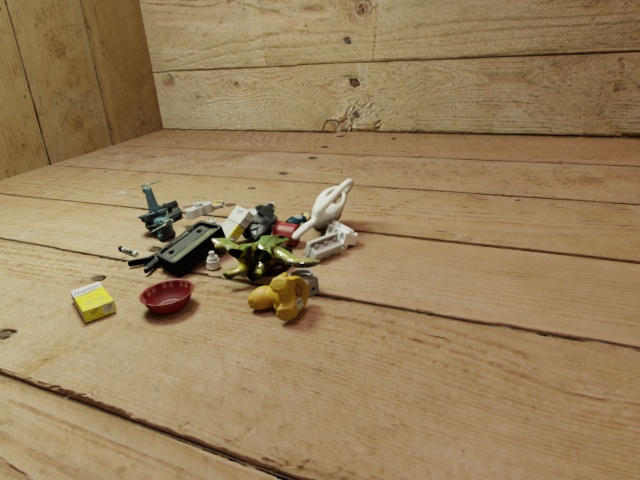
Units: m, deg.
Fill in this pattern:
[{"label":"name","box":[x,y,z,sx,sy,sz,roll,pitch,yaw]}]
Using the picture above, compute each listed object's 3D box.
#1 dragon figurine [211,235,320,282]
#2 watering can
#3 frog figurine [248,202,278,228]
[{"label":"dragon figurine","box":[-0.172,0.029,1.669,0.410,0.120,0.247,2,25,14]},{"label":"watering can","box":[0.006,-0.099,1.958,0.104,0.220,0.352,41,70,8]},{"label":"frog figurine","box":[-0.252,-0.081,2.100,0.157,0.122,0.140,-33,9,41]}]
